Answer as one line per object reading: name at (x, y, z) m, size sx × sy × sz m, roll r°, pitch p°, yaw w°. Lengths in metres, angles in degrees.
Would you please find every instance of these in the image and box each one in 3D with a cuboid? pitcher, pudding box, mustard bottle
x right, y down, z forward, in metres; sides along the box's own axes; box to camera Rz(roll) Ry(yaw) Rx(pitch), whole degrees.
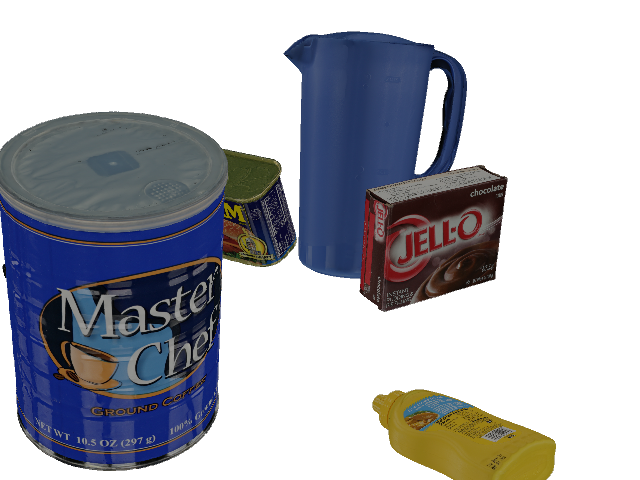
pitcher at (0.050, -0.089, 1.090) m, size 0.149 × 0.243 × 0.144 m, roll 12°, pitch 15°, yaw 32°
pudding box at (0.086, -0.004, 0.818) m, size 0.113 × 0.090 × 0.039 m, roll -15°, pitch 33°, yaw -30°
mustard bottle at (0.124, 0.188, 1.032) m, size 0.096 × 0.058 × 0.192 m, roll -17°, pitch 25°, yaw -40°

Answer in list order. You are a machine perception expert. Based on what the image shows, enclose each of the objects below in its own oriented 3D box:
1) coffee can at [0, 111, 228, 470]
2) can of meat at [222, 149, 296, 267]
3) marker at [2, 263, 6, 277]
coffee can at (-0.098, 0.023, 0.511) m, size 0.103 × 0.140 × 0.103 m, roll 4°, pitch 32°, yaw -2°
can of meat at (-0.076, -0.028, 0.943) m, size 0.102 × 0.084 × 0.057 m, roll 14°, pitch 48°, yaw 30°
marker at (-0.151, 0.008, 0.713) m, size 0.120 × 0.020 × 0.020 m, roll -13°, pitch 6°, yaw -26°
